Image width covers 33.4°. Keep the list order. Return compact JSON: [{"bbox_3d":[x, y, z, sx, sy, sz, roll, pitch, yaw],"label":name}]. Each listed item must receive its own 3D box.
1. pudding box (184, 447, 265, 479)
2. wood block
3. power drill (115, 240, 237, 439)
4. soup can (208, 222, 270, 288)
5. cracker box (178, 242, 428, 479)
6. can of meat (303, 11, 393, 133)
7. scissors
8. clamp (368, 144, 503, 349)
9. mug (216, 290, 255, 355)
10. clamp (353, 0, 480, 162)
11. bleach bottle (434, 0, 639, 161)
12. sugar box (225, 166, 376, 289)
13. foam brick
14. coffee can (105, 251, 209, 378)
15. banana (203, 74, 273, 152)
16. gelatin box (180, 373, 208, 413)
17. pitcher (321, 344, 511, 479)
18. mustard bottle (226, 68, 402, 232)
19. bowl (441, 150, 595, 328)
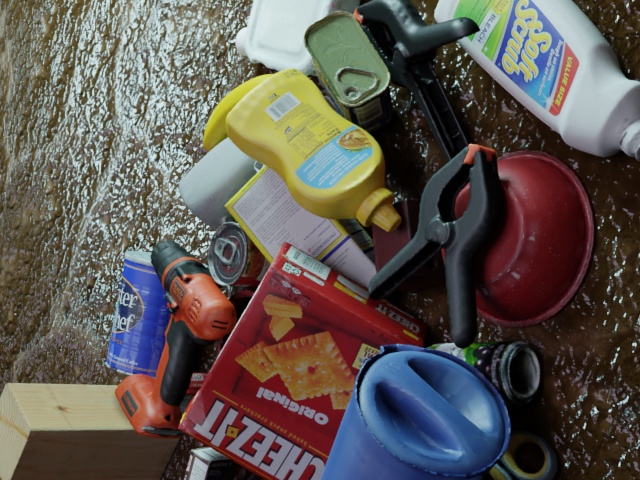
[{"bbox_3d":[-0.097,0.267,1.147,0.039,0.113,0.090,24,103,45],"label":"pudding box"},{"bbox_3d":[-0.284,0.235,1.294,0.091,0.205,0.090,46,117,43],"label":"wood block"},{"bbox_3d":[-0.168,0.109,1.181,0.185,0.057,0.188,44,117,54],"label":"power drill"},{"bbox_3d":[-0.061,0.020,1.153,0.069,0.102,0.068,-10,76,47],"label":"soup can"},{"bbox_3d":[-0.019,0.135,1.045,0.214,0.164,0.072,-59,1,23],"label":"cracker box"},{"bbox_3d":[0.031,-0.165,1.074,0.057,0.084,0.102,-30,71,-2],"label":"can of meat"},{"bbox_3d":[0.145,0.169,0.961,0.096,0.016,0.202,-47,44,22],"label":"scissors"},{"bbox_3d":[0.104,-0.002,0.931,0.120,0.039,0.171,16,92,37],"label":"clamp"},{"bbox_3d":[-0.049,0.114,1.140,0.093,0.081,0.117,-38,56,39],"label":"mug"},{"bbox_3d":[0.092,-0.180,1.007,0.210,0.036,0.164,56,159,37],"label":"clamp"},{"bbox_3d":[0.203,-0.159,0.915,0.251,0.067,0.103,52,123,37],"label":"bleach bottle"},{"bbox_3d":[-0.007,0.001,1.082,0.093,0.048,0.176,-42,83,27],"label":"sugar box"},{"bbox_3d":[0.087,0.006,1.025,0.051,0.052,0.078,-22,69,45],"label":"foam brick"},{"bbox_3d":[-0.198,0.092,1.298,0.103,0.102,0.140,15,95,49],"label":"coffee can"},{"bbox_3d":[-0.080,-0.154,1.253,0.198,0.037,0.069,-9,77,48],"label":"banana"},{"bbox_3d":[-0.155,0.184,1.256,0.089,0.073,0.030,-36,57,40],"label":"gelatin box"},{"bbox_3d":[0.064,0.224,0.924,0.145,0.149,0.243,27,130,8],"label":"pitcher"},{"bbox_3d":[0.005,-0.076,1.020,0.192,0.096,0.058,44,158,19],"label":"mustard bottle"},{"bbox_3d":[0.159,-0.004,0.943,0.162,0.055,0.162,-9,78,47],"label":"bowl"}]
